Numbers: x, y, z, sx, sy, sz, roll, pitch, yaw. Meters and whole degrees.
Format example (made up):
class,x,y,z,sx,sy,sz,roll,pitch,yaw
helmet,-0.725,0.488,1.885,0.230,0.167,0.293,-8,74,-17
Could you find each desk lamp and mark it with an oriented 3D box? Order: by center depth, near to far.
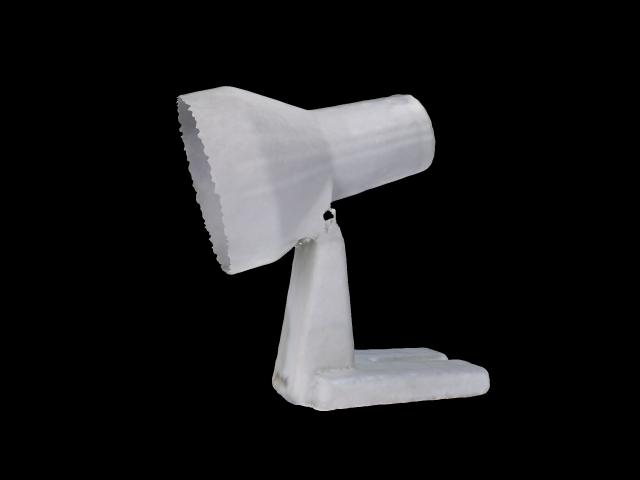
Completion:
class,x,y,z,sx,sy,sz,roll,pitch,yaw
desk lamp,0.004,0.001,0.400,0.203,0.213,0.117,0,0,-17
